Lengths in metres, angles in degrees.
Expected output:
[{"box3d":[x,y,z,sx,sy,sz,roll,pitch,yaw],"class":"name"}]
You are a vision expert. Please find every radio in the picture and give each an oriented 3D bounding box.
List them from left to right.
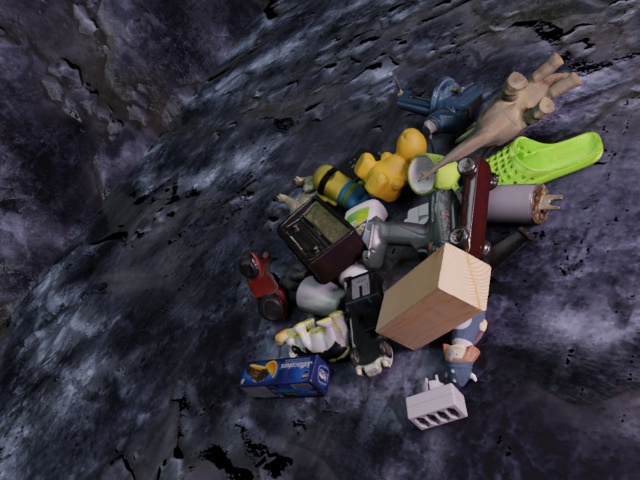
[{"box3d":[-0.002,-0.004,1.190,0.131,0.073,0.230,-39,31,-3],"class":"radio"}]

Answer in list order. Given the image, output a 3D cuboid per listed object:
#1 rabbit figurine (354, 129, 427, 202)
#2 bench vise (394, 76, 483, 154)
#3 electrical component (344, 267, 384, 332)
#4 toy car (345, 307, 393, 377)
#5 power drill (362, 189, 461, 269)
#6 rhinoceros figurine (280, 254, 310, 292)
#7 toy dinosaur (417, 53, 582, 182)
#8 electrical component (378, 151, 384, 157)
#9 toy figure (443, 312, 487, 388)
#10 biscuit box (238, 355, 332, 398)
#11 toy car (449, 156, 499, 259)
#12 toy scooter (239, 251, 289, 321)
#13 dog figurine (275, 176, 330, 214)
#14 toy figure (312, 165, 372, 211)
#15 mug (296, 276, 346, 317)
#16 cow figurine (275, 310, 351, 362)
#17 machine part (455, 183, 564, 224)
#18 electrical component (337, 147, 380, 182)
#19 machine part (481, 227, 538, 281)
[{"box3d":[0.191,-0.172,1.248,0.173,0.162,0.122,-56,27,20],"class":"rabbit figurine"},{"box3d":[0.282,-0.329,1.344,0.241,0.128,0.223,26,63,36],"class":"bench vise"},{"box3d":[0.087,0.117,1.036,0.075,0.047,0.119,-19,38,21],"class":"electrical component"},{"box3d":[0.095,0.178,1.049,0.073,0.056,0.202,-22,39,16],"class":"toy car"},{"box3d":[0.188,0.018,1.055,0.207,0.086,0.232,-6,71,39],"class":"power drill"},{"box3d":[-0.021,0.052,1.279,0.112,0.073,0.190,1,40,38],"class":"rhinoceros figurine"},{"box3d":[0.383,-0.250,1.104,0.471,0.105,0.198,-31,-9,-29],"class":"toy dinosaur"},{"box3d":[0.174,-0.184,1.357,0.094,0.021,0.063,39,85,16],"class":"electrical component"},{"box3d":[0.241,0.171,0.908,0.064,0.058,0.154,-43,21,58],"class":"toy figure"},{"box3d":[-0.072,0.281,1.099,0.203,0.059,0.063,-14,43,35],"class":"biscuit box"},{"box3d":[0.279,-0.057,0.985,0.053,0.089,0.202,-4,70,46],"class":"toy car"},{"box3d":[-0.124,0.096,1.279,0.075,0.183,0.135,-22,17,17],"class":"toy scooter"},{"box3d":[-0.018,-0.066,1.406,0.172,0.121,0.191,-44,42,21],"class":"dog figurine"},{"box3d":[0.061,-0.124,1.343,0.180,0.089,0.082,35,56,28],"class":"toy figure"},{"box3d":[0.021,0.122,1.176,0.107,0.080,0.109,16,46,41],"class":"mug"},{"box3d":[-0.014,0.210,1.106,0.167,0.098,0.068,-21,-1,37],"class":"cow figurine"},{"box3d":[0.348,-0.069,1.044,0.243,0.079,0.079,4,55,47],"class":"machine part"},{"box3d":[0.104,-0.179,1.433,0.134,0.058,0.115,-46,32,-6],"class":"electrical component"},{"box3d":[0.328,0.028,0.984,0.139,0.039,0.084,-40,27,25],"class":"machine part"}]
